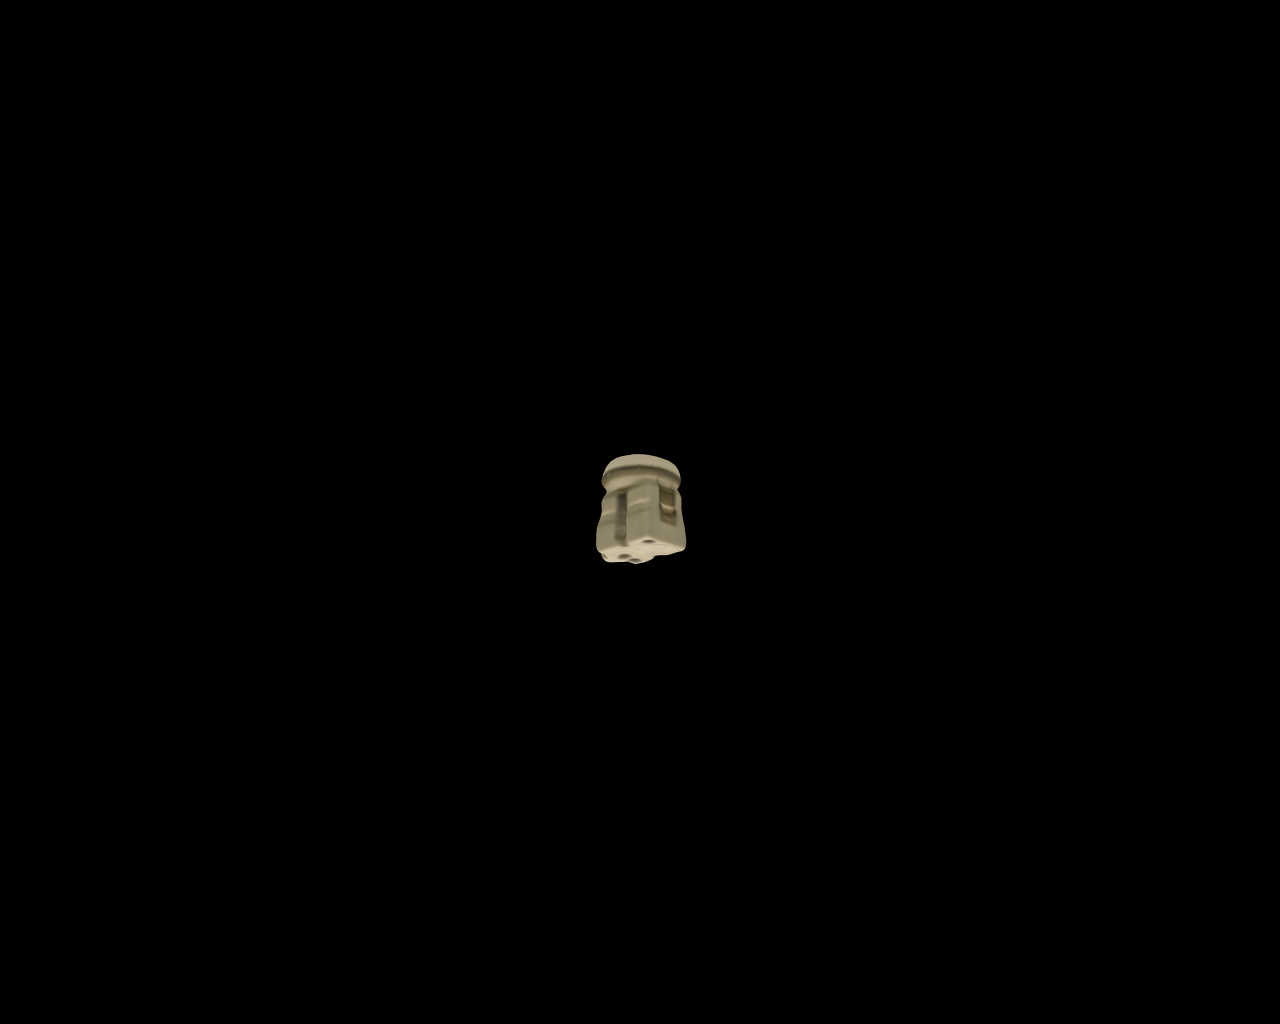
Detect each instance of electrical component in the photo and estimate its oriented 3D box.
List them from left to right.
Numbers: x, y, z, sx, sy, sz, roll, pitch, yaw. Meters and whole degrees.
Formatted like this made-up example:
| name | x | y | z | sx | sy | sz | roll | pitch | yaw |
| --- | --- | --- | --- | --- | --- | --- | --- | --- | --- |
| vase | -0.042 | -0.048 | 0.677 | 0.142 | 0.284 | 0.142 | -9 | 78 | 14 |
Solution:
| name | x | y | z | sx | sy | sz | roll | pitch | yaw |
| --- | --- | --- | --- | --- | --- | --- | --- | --- | --- |
| electrical component | 0.001 | -0.003 | 0.650 | 0.066 | 0.055 | 0.048 | -17 | -27 | 38 |
